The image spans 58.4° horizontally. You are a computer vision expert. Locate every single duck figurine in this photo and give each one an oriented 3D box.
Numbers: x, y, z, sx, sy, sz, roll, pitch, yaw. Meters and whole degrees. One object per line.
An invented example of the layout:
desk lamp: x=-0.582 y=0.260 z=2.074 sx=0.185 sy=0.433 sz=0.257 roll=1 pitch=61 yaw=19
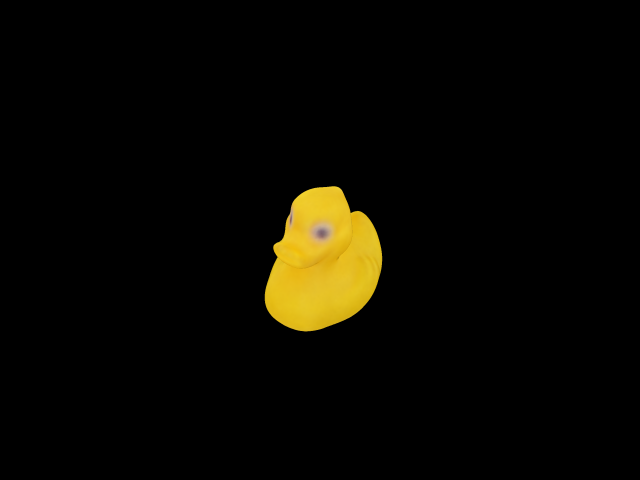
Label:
duck figurine: x=0.004 y=0.001 z=0.400 sx=0.077 sy=0.086 sz=0.105 roll=25 pitch=45 yaw=28
